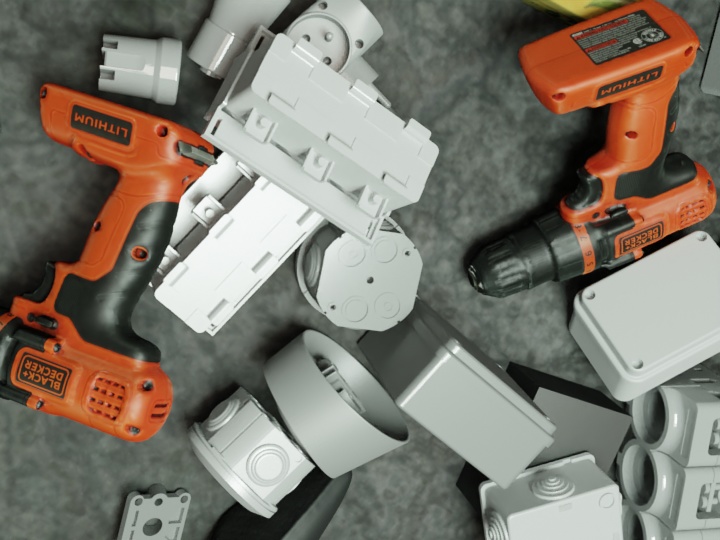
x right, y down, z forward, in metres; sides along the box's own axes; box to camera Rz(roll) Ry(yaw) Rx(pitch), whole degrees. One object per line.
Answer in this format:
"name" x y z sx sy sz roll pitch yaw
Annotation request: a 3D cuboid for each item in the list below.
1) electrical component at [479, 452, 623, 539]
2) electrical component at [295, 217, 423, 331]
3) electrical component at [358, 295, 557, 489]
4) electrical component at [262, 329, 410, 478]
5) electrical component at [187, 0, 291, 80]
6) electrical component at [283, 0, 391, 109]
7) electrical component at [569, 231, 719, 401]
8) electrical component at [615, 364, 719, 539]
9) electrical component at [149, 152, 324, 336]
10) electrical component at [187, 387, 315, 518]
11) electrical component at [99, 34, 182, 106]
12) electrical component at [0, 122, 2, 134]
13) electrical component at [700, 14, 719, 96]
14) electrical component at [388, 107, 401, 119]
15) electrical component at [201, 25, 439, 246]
"electrical component" 0.137 0.187 0.757 0.100 0.048 0.099 -13 109 -12
"electrical component" 0.000 0.000 0.719 0.080 0.051 0.080 -4 107 -15
"electrical component" 0.064 0.079 0.730 0.109 0.108 0.056 40 95 -22
"electrical component" -0.018 0.087 0.716 0.064 0.099 0.099 -32 112 2
"electrical component" -0.077 -0.149 0.659 0.044 0.044 0.065 27 102 -21
"electrical component" -0.015 -0.124 0.676 0.077 0.044 0.079 -44 97 0
"electrical component" 0.215 0.032 0.767 0.113 0.078 0.057 -26 156 -10
"electrical component" 0.237 0.154 0.812 0.062 0.089 0.150 1 105 -17
"electrical component" -0.079 -0.023 0.683 0.121 0.063 0.079 -46 112 1
"electrical component" -0.073 0.122 0.719 0.051 0.080 0.080 -43 113 -6
"electrical component" -0.133 -0.122 0.651 0.046 0.040 0.040 6 104 -12
"electrical component" -0.256 -0.064 0.624 0.095 0.053 0.059 -47 112 1
"electrical component" 0.288 -0.150 0.754 0.062 0.061 0.096 7 104 -18
"electrical component" 0.021 -0.078 0.711 0.035 0.035 0.061 -38 114 -3
"electrical component" -0.020 -0.080 0.627 0.121 0.063 0.078 33 67 -23
